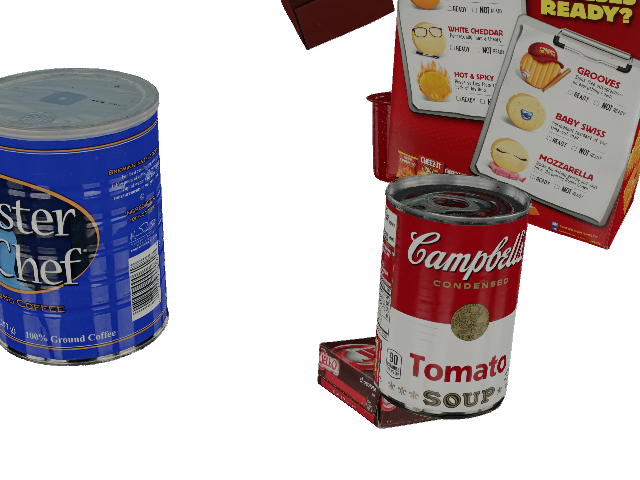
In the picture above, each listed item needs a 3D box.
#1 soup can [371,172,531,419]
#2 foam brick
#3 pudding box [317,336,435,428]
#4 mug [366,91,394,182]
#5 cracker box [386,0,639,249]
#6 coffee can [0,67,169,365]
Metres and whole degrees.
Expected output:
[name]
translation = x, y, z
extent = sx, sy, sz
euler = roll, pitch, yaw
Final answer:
[soup can]
translation = 0.061, 0.026, 0.514
extent = 0.068, 0.102, 0.068
euler = 3, 20, -1
[foam brick]
translation = 0.010, -0.192, 0.812
extent = 0.078, 0.053, 0.051
euler = -25, -31, -2
[pudding box]
translation = 0.067, 0.100, 0.794
extent = 0.113, 0.039, 0.090
euler = -2, 16, -30
[mug]
translation = 0.104, -0.101, 1.049
extent = 0.117, 0.081, 0.093
euler = 1, 15, 10
[cracker box]
translation = 0.133, -0.115, 0.676
extent = 0.164, 0.214, 0.072
euler = 20, 44, 20
[coffee can]
translation = -0.140, -0.015, 0.603
extent = 0.103, 0.140, 0.103
euler = 1, 26, -1
